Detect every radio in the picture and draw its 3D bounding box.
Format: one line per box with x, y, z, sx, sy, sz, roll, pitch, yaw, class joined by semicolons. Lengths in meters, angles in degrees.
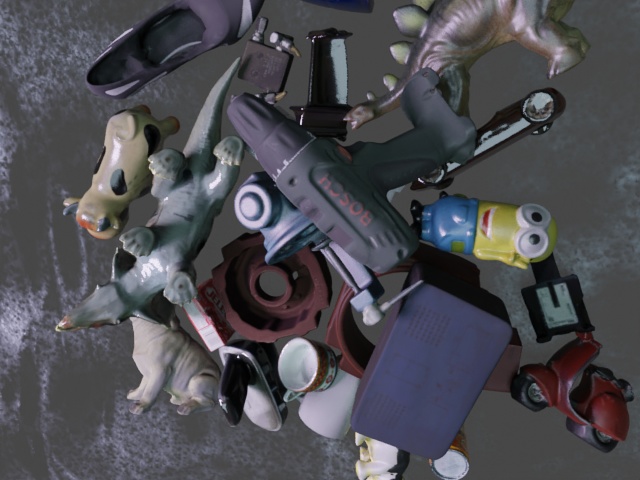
0.136;0.156;0.675;0.131;0.073;0.229;22;112;4;radio

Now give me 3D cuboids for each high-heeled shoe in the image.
-0.176;-0.257;0.656;0.249;0.145;0.086;-31;100;21;high-heeled shoe

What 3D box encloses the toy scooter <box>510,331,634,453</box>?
0.358;0.195;0.729;0.184;0.075;0.135;32;87;-11;toy scooter

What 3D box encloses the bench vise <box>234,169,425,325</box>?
0.006;-0.008;0.645;0.129;0.223;0.240;-38;82;17;bench vise

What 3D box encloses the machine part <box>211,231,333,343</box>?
-0.067;0.062;0.787;0.179;0.056;0.179;3;107;10;machine part

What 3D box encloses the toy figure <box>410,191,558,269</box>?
0.208;-0.018;0.690;0.180;0.089;0.082;6;105;19;toy figure

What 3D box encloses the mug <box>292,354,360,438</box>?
0.016;0.224;0.816;0.110;0.081;0.107;30;101;16;mug

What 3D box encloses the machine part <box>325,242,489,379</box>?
0.121;0.108;0.746;0.202;0.087;0.200;21;111;6;machine part

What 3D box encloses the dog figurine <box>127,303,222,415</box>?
-0.216;0.162;0.840;0.172;0.121;0.190;8;87;-33;dog figurine

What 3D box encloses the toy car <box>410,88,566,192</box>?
0.197;-0.119;0.652;0.202;0.089;0.053;-29;84;20;toy car

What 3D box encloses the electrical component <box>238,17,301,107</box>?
-0.066;-0.226;0.697;0.078;0.045;0.102;27;111;1;electrical component

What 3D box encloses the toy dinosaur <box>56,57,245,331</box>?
-0.190;-0.036;0.728;0.131;0.192;0.404;29;77;-16;toy dinosaur

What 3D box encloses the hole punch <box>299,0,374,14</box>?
0.013;-0.313;0.619;0.142;0.116;0.092;17;119;6;hole punch

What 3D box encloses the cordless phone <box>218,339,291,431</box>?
-0.100;0.232;0.777;0.089;0.184;0.146;-19;103;4;cordless phone

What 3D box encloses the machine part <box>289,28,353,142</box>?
0.006;-0.197;0.685;0.084;0.039;0.138;1;105;-16;machine part

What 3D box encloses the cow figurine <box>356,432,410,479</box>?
0.106;0.340;0.838;0.098;0.068;0.167;-5;108;7;cow figurine

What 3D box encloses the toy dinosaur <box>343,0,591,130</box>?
0.218;-0.268;0.591;0.471;0.105;0.198;-29;100;20;toy dinosaur

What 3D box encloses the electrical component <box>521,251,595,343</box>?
0.305;0.072;0.710;0.075;0.047;0.119;-20;73;15;electrical component

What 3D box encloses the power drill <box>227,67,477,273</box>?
0.048;-0.097;0.551;0.232;0.207;0.086;52;152;4;power drill

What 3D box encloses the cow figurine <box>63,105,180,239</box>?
-0.276;-0.087;0.744;0.085;0.127;0.194;28;109;5;cow figurine
